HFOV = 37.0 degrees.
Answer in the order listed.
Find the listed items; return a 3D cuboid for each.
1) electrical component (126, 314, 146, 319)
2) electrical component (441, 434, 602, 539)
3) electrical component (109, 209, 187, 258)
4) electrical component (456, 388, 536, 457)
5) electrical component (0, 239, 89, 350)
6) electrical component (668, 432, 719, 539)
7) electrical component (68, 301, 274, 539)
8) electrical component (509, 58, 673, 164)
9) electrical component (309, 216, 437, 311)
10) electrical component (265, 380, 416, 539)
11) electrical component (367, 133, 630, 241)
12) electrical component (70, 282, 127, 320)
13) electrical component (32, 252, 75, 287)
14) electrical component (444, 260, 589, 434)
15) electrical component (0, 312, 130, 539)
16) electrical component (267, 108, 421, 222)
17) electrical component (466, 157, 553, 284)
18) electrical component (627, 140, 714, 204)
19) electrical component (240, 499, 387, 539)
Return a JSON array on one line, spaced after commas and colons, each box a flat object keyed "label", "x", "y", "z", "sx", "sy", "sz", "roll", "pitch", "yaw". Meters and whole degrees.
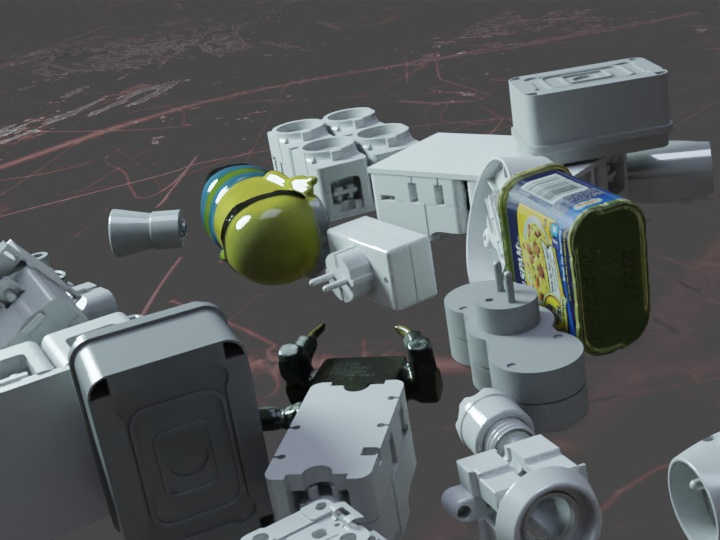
[{"label": "electrical component", "x": -0.140, "y": 0.066, "z": 0.657, "sx": 0.095, "sy": 0.059, "sz": 0.054, "roll": -22, "pitch": 24, "yaw": -29}, {"label": "electrical component", "x": 0.077, "y": 0.105, "z": 0.482, "sx": 0.066, "sy": 0.048, "sz": 0.055, "roll": -15, "pitch": 14, "yaw": -14}, {"label": "electrical component", "x": -0.190, "y": -0.035, "z": 0.971, "sx": 0.065, "sy": 0.044, "sz": 0.044, "roll": -4, "pitch": 21, "yaw": 1}, {"label": "electrical component", "x": 0.074, "y": 0.086, "z": 0.547, "sx": 0.035, "sy": 0.035, "sz": 0.061, "roll": -15, "pitch": 23, "yaw": -14}, {"label": "electrical component", "x": -0.232, "y": 0.051, "z": 0.663, "sx": 0.121, "sy": 0.078, "sz": 0.063, "roll": -45, "pitch": 57, "yaw": -3}, {"label": "electrical component", "x": 0.184, "y": 0.098, "z": 0.453, "sx": 0.077, "sy": 0.044, "sz": 0.079, "roll": -13, "pitch": 21, "yaw": -9}, {"label": "electrical component", "x": -0.091, "y": 0.080, "z": 0.526, "sx": 0.078, "sy": 0.113, "sz": 0.057, "roll": -16, "pitch": 25, "yaw": -18}, {"label": "electrical component", "x": 0.178, "y": -0.123, "z": 0.838, "sx": 0.113, "sy": 0.057, "sz": 0.078, "roll": -10, "pitch": 21, "yaw": -1}, {"label": "electrical component", "x": 0.000, "y": 0.000, "z": 0.785, "sx": 0.076, "sy": 0.047, "sz": 0.083, "roll": -21, "pitch": 24, "yaw": -28}, {"label": "electrical component", "x": -0.006, "y": 0.099, "z": 0.517, "sx": 0.050, "sy": 0.055, "sz": 0.089, "roll": -4, "pitch": 22, "yaw": 15}, {"label": "electrical component", "x": 0.114, "y": -0.067, "z": 0.889, "sx": 0.186, "sy": 0.060, "sz": 0.105, "roll": 8, "pitch": 27, "yaw": 39}, {"label": "electrical component", "x": -0.202, "y": 0.045, "z": 0.745, "sx": 0.057, "sy": 0.058, "sz": 0.078, "roll": -21, "pitch": 23, "yaw": -35}, {"label": "electrical component", "x": -0.239, "y": 0.018, "z": 0.822, "sx": 0.048, "sy": 0.062, "sz": 0.048, "roll": -8, "pitch": 21, "yaw": 3}, {"label": "electrical component", "x": 0.087, "y": 0.031, "z": 0.628, "sx": 0.052, "sy": 0.073, "sz": 0.138, "roll": -13, "pitch": 21, "yaw": -8}, {"label": "electrical component", "x": -0.178, "y": 0.091, "z": 0.568, "sx": 0.150, "sy": 0.089, "sz": 0.062, "roll": -19, "pitch": 23, "yaw": -23}, {"label": "electrical component", "x": -0.017, "y": -0.110, "z": 1.062, "sx": 0.105, "sy": 0.060, "sz": 0.186, "roll": -15, "pitch": 21, "yaw": -15}, {"label": "electrical component", "x": 0.108, "y": -0.031, "z": 0.755, "sx": 0.064, "sy": 0.099, "sz": 0.099, "roll": -9, "pitch": 20, "yaw": -15}, {"label": "electrical component", "x": 0.255, "y": -0.088, "z": 0.908, "sx": 0.077, "sy": 0.043, "sz": 0.079, "roll": -4, "pitch": 21, "yaw": 14}, {"label": "electrical component", "x": -0.018, "y": 0.131, "z": 0.430, "sx": 0.081, "sy": 0.063, "sz": 0.042, "roll": -22, "pitch": 23, "yaw": -27}]
